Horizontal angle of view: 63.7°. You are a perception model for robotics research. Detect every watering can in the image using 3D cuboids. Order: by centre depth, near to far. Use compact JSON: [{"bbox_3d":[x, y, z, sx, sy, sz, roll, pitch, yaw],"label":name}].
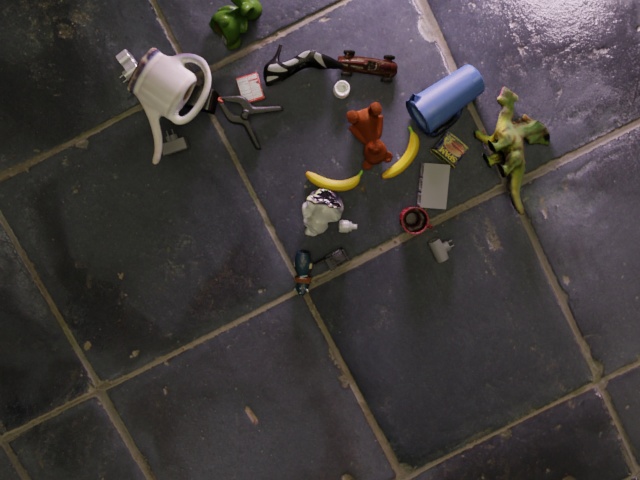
[{"bbox_3d":[-0.477,-0.419,1.545,0.224,0.104,0.346,34,95,-4],"label":"watering can"}]

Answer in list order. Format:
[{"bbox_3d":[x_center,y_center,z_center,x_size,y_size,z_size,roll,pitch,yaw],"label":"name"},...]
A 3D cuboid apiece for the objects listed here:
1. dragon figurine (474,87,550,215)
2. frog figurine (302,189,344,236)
[{"bbox_3d":[0.674,-0.313,1.730,0.243,0.122,0.408,-29,97,-6],"label":"dragon figurine"},{"bbox_3d":[0.005,-0.088,1.744,0.137,0.126,0.155,4,133,-10],"label":"frog figurine"}]
